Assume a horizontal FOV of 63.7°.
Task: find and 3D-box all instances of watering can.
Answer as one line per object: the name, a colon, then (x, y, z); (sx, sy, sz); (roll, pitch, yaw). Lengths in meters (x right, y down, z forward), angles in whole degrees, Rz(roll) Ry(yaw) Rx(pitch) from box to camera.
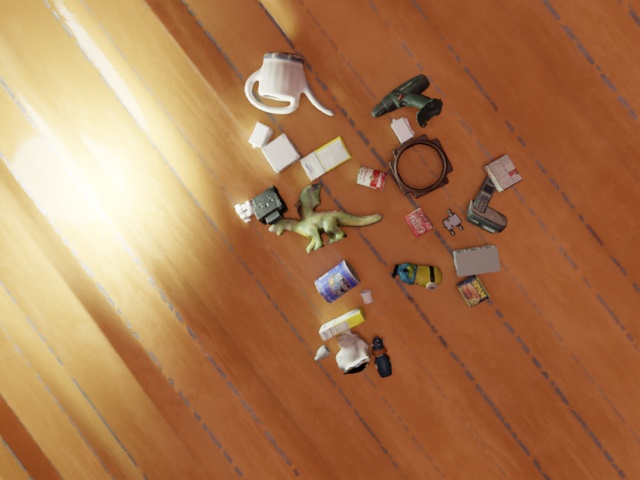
watering can: (-0.102, -0.572, 1.892); (0.348, 0.104, 0.223); (9, 95, 7)

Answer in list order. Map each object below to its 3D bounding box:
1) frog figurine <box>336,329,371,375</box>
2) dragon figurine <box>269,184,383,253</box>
frog figurine: (0.117, 0.419, 1.955); (0.136, 0.121, 0.163); (-40, 53, 18)
dragon figurine: (0.006, -0.097, 1.921); (0.409, 0.122, 0.244); (-25, 83, 8)
